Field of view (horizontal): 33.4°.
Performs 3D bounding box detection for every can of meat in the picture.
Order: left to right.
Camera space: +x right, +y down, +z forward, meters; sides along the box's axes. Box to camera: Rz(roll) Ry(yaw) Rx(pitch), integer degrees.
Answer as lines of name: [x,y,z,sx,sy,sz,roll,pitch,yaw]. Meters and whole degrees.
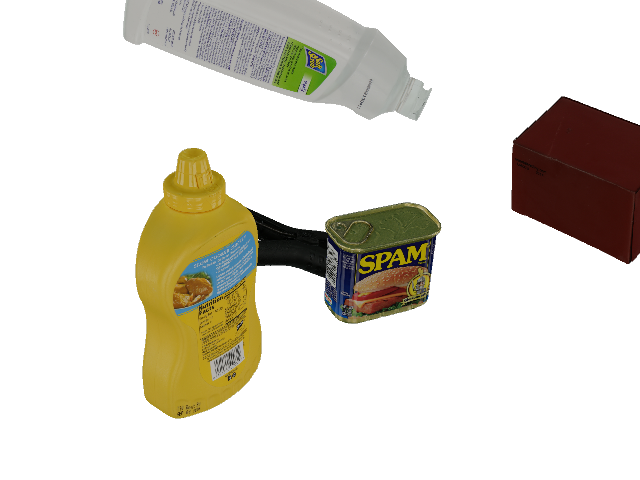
can of meat: [0.054,0.021,0.966,0.102,0.084,0.057,-12,36,-22]

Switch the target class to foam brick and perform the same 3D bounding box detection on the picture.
foam brick: [0.150,-0.035,0.585,0.078,0.053,0.051,30,55,34]

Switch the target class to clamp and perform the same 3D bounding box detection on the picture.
clamp: [-0.024,0.012,1.164,0.210,0.036,0.164,16,19,-6]

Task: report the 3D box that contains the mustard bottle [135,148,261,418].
mustard bottle: [-0.084,0.025,0.736,0.058,0.192,0.096,27,41,33]

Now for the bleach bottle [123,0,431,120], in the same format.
bleach bottle: [-0.032,-0.158,0.866,0.251,0.068,0.103,25,-33,0]
